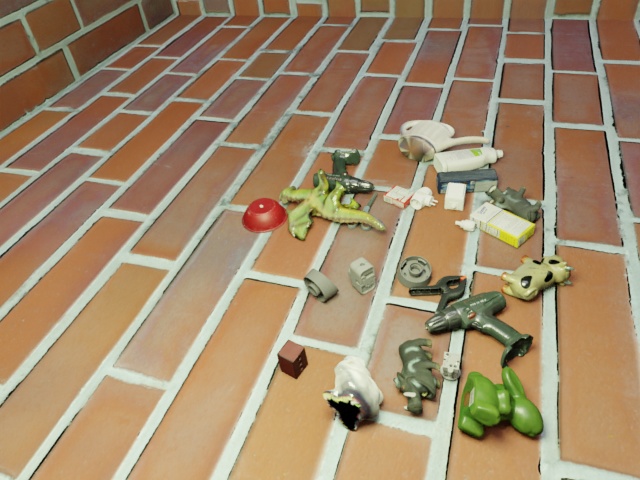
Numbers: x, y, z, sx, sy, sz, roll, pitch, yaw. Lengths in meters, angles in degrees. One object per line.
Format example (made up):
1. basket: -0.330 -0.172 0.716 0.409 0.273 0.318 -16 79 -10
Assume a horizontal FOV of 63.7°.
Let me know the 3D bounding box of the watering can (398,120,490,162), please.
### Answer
1. watering can: 0.451 -0.383 1.975 0.350 0.101 0.228 22 50 30

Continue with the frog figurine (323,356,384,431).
1. frog figurine: 0.090 0.337 1.204 0.137 0.120 0.163 38 40 0

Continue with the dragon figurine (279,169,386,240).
1. dragon figurine: 0.005 -0.087 1.724 0.244 0.120 0.417 -41 52 -6
